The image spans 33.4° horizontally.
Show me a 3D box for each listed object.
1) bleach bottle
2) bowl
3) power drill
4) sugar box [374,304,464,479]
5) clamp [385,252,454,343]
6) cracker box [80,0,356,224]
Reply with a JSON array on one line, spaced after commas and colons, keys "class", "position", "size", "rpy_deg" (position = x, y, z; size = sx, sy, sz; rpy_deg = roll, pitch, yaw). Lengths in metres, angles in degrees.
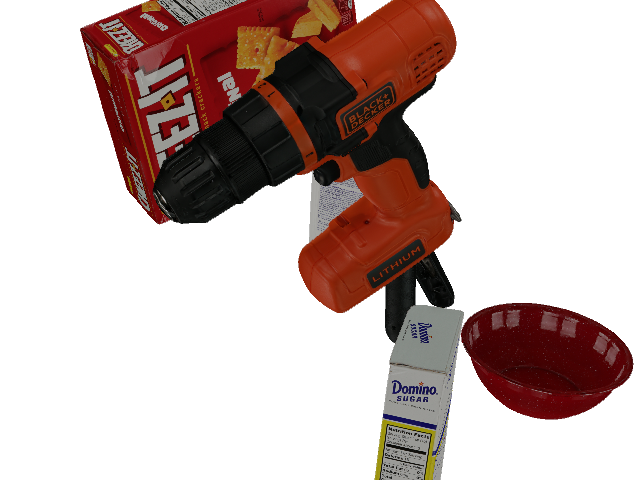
[{"class": "bleach bottle", "position": [0.044, -0.091, 1.113], "size": [0.103, 0.251, 0.068], "rpy_deg": [13, 33, 12]}, {"class": "bowl", "position": [0.212, 0.122, 1.019], "size": [0.162, 0.055, 0.162], "rpy_deg": [4, 27, -2]}, {"class": "power drill", "position": [0.006, -0.033, 0.620], "size": [0.184, 0.057, 0.187], "rpy_deg": [-34, -32, -8]}, {"class": "sugar box", "position": [0.065, 0.143, 0.758], "size": [0.048, 0.176, 0.093], "rpy_deg": [8, 24, 12]}, {"class": "clamp", "position": [0.070, 0.003, 0.919], "size": [0.039, 0.171, 0.120], "rpy_deg": [-12, 16, 24]}, {"class": "cracker box", "position": [-0.069, -0.130, 0.877], "size": [0.213, 0.164, 0.072], "rpy_deg": [-27, 45, -20]}]
